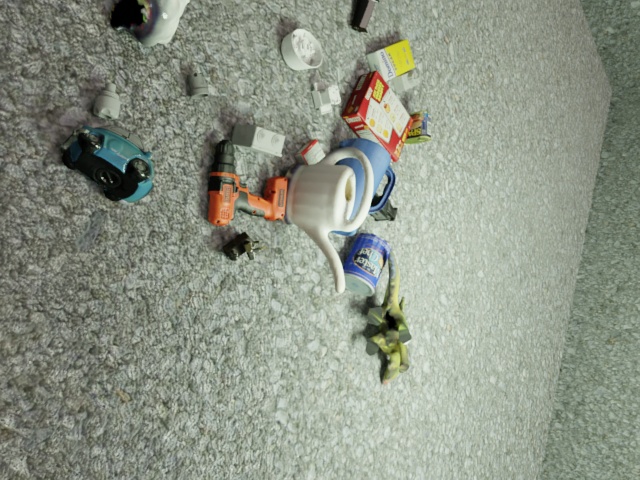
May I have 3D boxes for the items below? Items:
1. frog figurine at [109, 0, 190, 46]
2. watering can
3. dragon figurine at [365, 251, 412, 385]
[{"bbox_3d":[-0.296,-0.440,0.977,0.162,0.123,0.134,-33,146,-51],"label":"frog figurine"},{"bbox_3d":[0.004,-0.060,1.196,0.102,0.224,0.352,40,60,-59],"label":"watering can"},{"bbox_3d":[0.210,0.224,1.470,0.243,0.122,0.409,-13,108,-76],"label":"dragon figurine"}]
